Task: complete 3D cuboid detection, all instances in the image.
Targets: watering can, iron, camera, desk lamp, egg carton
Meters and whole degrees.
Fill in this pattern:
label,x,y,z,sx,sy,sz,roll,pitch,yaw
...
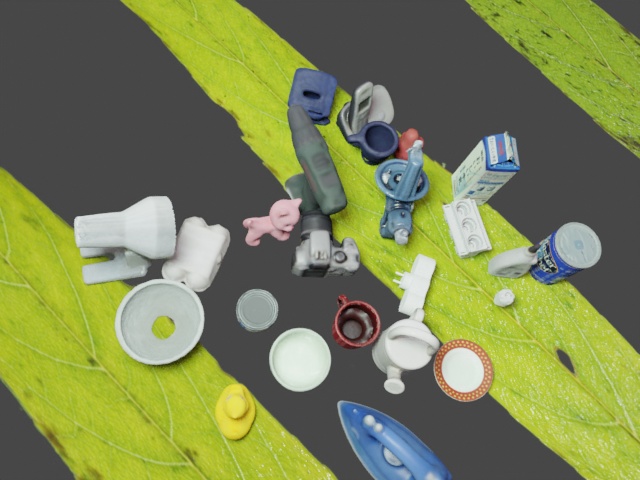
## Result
label,x,y,z,sx,sy,sz,roll,pitch,yaw
watering can,0.171,0.214,1.119,0.101,0.194,0.173,4,70,-7
iron,0.138,0.394,1.078,0.258,0.141,0.119,42,70,7
camera,0.011,0.004,1.218,0.143,0.100,0.137,1,70,-9
desk lamp,-0.373,0.003,1.098,0.203,0.213,0.118,-10,72,-12
egg carton,-0.253,0.029,1.184,0.107,0.069,0.150,19,69,-2

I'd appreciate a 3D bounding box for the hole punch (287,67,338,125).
label,x,y,z,sx,sy,sz,roll,pitch,yaw
hole punch,-0.017,-0.335,1.340,0.108,0.091,0.101,13,69,-4

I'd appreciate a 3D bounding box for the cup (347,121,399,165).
label,x,y,z,sx,sy,sz,roll,pitch,yaw
cup,0.114,-0.213,1.315,0.118,0.095,0.091,0,71,-9

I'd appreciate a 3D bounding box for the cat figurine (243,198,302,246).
label,x,y,z,sx,sy,sz,roll,pitch,yaw
cat figurine,-0.097,-0.044,1.209,0.128,0.117,0.067,-13,73,-13

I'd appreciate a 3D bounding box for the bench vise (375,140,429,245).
label,x,y,z,sx,sy,sz,roll,pitch,yaw
bench vise,0.191,-0.103,1.221,0.121,0.219,0.207,-12,73,-13

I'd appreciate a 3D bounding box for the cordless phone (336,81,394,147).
label,x,y,z,sx,sy,sz,roll,pitch,yaw
cordless phone,0.114,-0.310,1.301,0.148,0.185,0.094,-42,81,-19

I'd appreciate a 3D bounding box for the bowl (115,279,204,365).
label,x,y,z,sx,sy,sz,roll,pitch,yaw
bowl,-0.309,0.165,1.124,0.167,0.074,0.167,3,70,-8

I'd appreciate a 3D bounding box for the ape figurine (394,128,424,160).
label,x,y,z,sx,sy,sz,roll,pitch,yaw
ape figurine,0.208,-0.227,1.336,0.078,0.092,0.076,15,69,-3

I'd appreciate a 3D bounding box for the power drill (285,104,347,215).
label,x,y,z,sx,sy,sz,roll,pitch,yaw
power drill,-0.021,-0.143,1.208,0.076,0.208,0.229,-23,76,-16

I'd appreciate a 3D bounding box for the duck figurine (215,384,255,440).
label,x,y,z,sx,sy,sz,roll,pitch,yaw
duck figurine,-0.160,0.324,1.086,0.077,0.086,0.104,2,70,-8

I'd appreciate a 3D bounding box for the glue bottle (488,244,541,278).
label,x,y,z,sx,sy,sz,roll,pitch,yaw
glue bottle,0.430,0.041,1.233,0.078,0.173,0.037,9,69,-5
